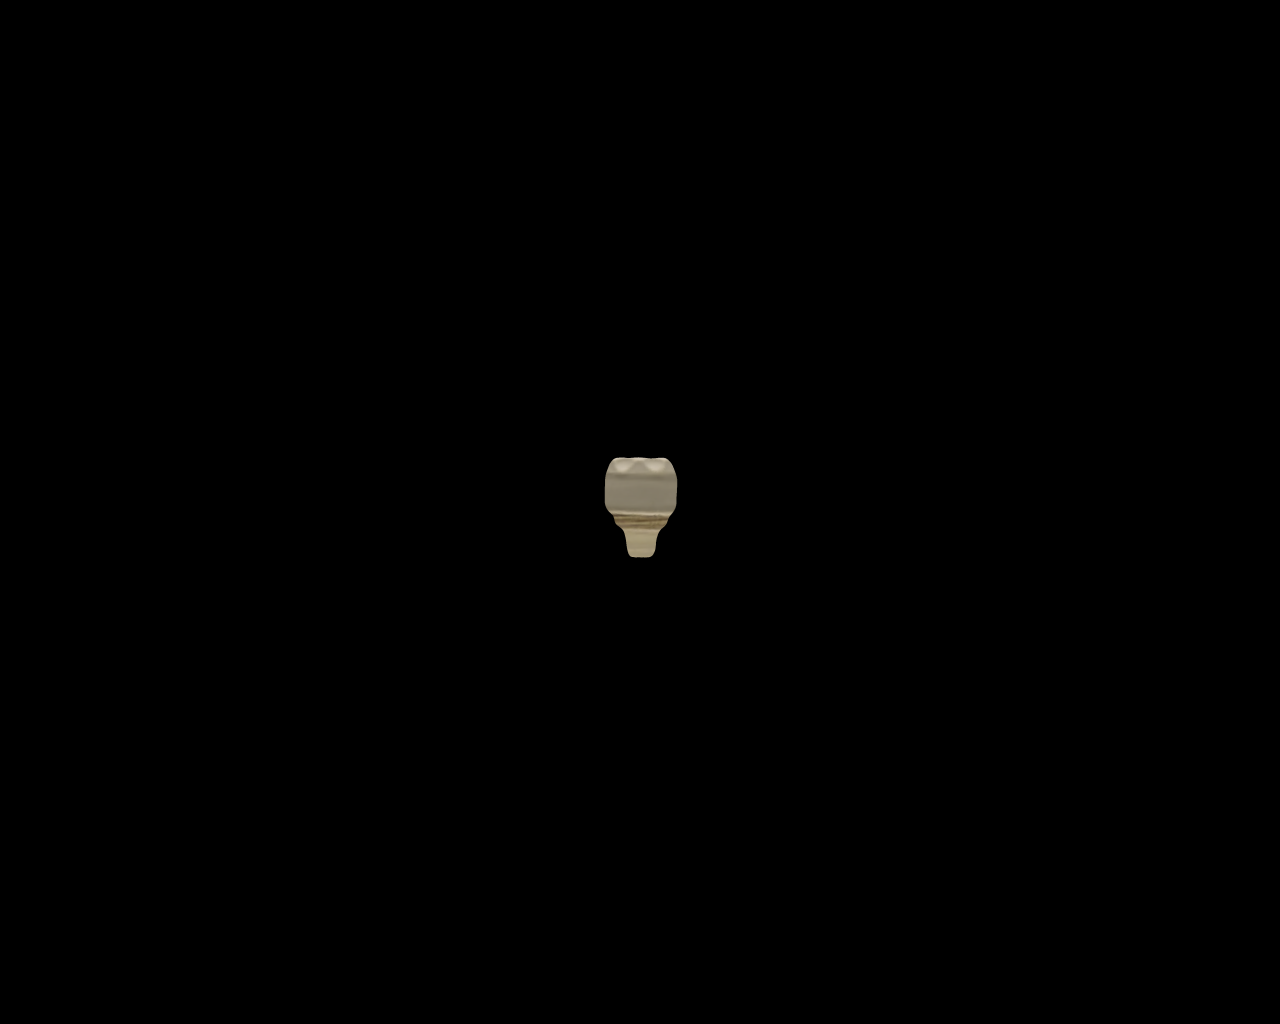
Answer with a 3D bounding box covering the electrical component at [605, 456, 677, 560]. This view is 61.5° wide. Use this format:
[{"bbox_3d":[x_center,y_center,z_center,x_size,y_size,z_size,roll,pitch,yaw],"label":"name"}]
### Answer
[{"bbox_3d":[0.001,-0.003,0.650,0.043,0.062,0.043,0,2,0],"label":"electrical component"}]
